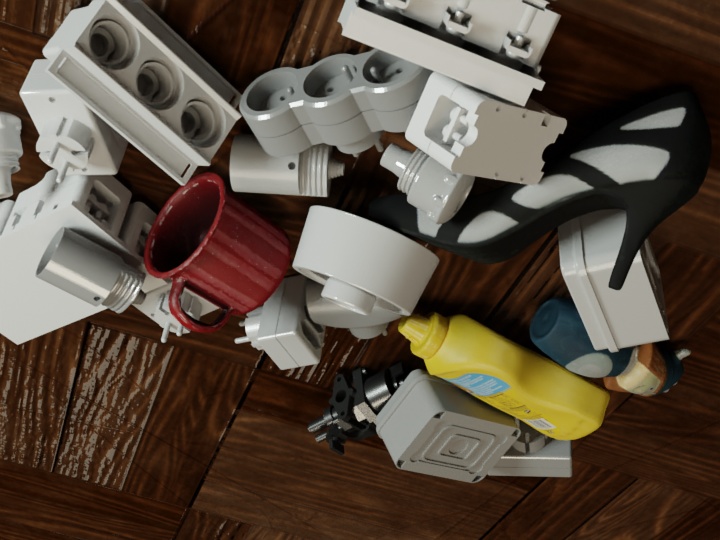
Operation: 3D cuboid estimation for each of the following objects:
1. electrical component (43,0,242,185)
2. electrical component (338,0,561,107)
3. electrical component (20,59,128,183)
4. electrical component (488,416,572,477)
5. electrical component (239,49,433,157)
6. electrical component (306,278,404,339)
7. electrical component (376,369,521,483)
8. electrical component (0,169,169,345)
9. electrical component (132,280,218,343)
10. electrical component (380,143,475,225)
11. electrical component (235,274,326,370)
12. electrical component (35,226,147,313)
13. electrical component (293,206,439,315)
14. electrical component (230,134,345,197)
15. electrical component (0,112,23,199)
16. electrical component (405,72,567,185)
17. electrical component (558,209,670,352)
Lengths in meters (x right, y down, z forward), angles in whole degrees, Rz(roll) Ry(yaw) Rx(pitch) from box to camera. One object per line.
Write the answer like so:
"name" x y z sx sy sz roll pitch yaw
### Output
"electrical component" -0.150 -0.126 0.733 0.121 0.078 0.063 42 160 -34
"electrical component" 0.055 -0.156 0.660 0.121 0.078 0.063 19 111 -12
"electrical component" -0.210 -0.097 0.775 0.047 0.075 0.083 0 140 10
"electrical component" 0.163 0.161 1.043 0.083 0.047 0.075 -1 140 11
"electrical component" -0.007 -0.106 0.745 0.138 0.052 0.073 -9 138 21
"electrical component" 0.003 0.032 0.916 0.077 0.044 0.079 -5 138 17
"electrical component" 0.080 0.144 0.995 0.113 0.057 0.078 18 118 -36
"electrical component" -0.256 -0.014 0.896 0.186 0.060 0.105 -20 133 30
"electrical component" -0.153 0.028 0.916 0.083 0.075 0.047 -23 132 32
"electrical component" 0.044 -0.064 0.732 0.062 0.048 0.048 32 141 10
"electrical component" -0.074 0.048 0.934 0.077 0.065 0.047 -12 136 23
"electrical component" -0.201 0.005 0.824 0.081 0.043 0.043 30 136 -24
"electrical component" 0.000 0.000 0.827 0.108 0.060 0.108 22 173 3
"electrical component" -0.052 -0.077 0.796 0.081 0.043 0.043 4 141 6
"electrical component" -0.275 -0.085 0.806 0.048 0.062 0.048 -12 175 -1
"electrical component" 0.080 -0.093 0.701 0.089 0.056 0.050 4 118 -43
"electrical component" 0.193 0.001 0.820 0.057 0.078 0.113 -13 136 20
